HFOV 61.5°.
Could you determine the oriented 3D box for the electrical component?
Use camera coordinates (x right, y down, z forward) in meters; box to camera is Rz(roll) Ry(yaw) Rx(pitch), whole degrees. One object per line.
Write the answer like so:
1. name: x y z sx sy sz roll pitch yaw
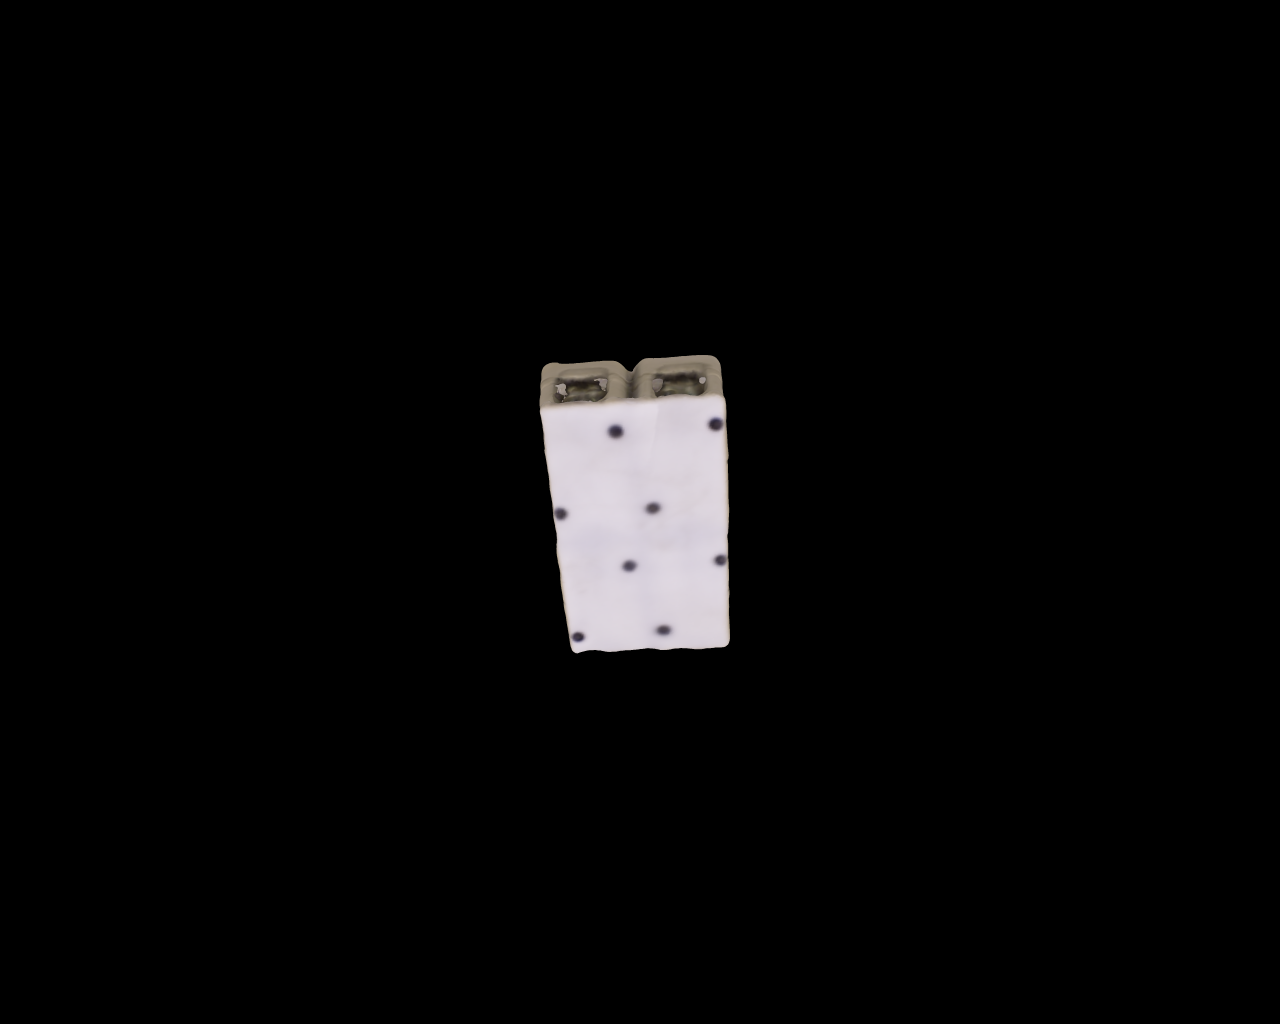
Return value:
1. electrical component: 0.001 -0.003 0.650 0.105 0.186 0.060 -3 36 2
